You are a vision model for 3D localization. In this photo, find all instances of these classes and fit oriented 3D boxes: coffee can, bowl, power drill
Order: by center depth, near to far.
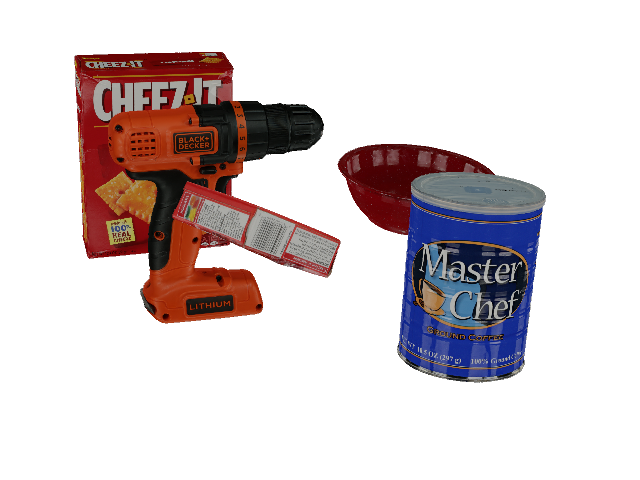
[{"bbox_3d":[0.116,0.026,0.837,0.103,0.140,0.103,3,17,-1],"label":"coffee can"},{"bbox_3d":[-0.087,-0.028,0.921,0.184,0.188,0.057,-5,19,-16],"label":"power drill"},{"bbox_3d":[0.096,-0.047,1.087,0.162,0.055,0.162,4,24,-2],"label":"bowl"}]

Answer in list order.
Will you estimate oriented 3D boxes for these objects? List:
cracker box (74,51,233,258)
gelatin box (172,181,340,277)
[{"bbox_3d":[-0.181,-0.093,1.169,0.164,0.214,0.072,-4,26,-17],"label":"cracker box"},{"bbox_3d":[-0.041,-0.007,0.709,0.073,0.030,0.089,21,-1,42],"label":"gelatin box"}]
